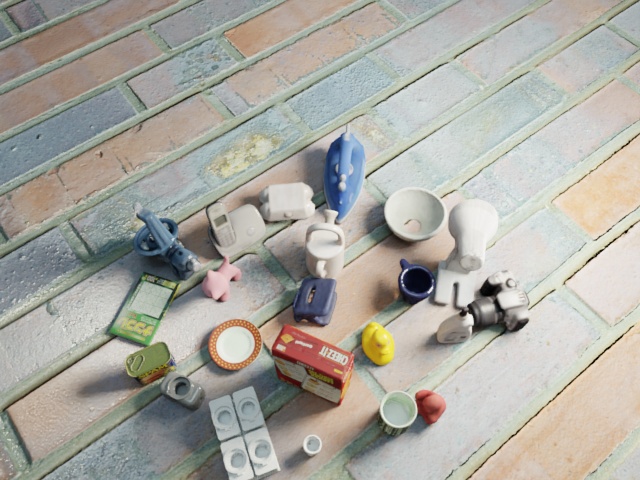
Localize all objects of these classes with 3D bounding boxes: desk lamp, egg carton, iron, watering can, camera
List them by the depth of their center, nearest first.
[{"bbox_3d":[0.429,0.152,1.405,0.137,0.101,0.143,-12,61,-7],"label":"camera"},{"bbox_3d":[0.361,0.034,1.407,0.118,0.213,0.203,10,61,6],"label":"desk lamp"},{"bbox_3d":[0.011,0.005,1.433,0.101,0.194,0.172,-11,61,-6],"label":"watering can"},{"bbox_3d":[-0.090,-0.101,1.565,0.150,0.069,0.107,-6,60,-3],"label":"egg carton"},{"bbox_3d":[0.067,-0.187,1.575,0.118,0.141,0.258,4,60,3],"label":"iron"}]

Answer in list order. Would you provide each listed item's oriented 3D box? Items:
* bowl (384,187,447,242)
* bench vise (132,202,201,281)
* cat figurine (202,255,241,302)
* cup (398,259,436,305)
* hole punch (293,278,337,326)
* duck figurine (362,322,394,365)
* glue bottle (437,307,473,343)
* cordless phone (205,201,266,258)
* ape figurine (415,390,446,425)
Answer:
[{"bbox_3d":[0.252,-0.057,1.539,0.167,0.075,0.167,0,60,0],"label":"bowl"},{"bbox_3d":[-0.379,-0.007,1.423,0.207,0.220,0.121,17,61,9],"label":"bench vise"},{"bbox_3d":[-0.251,0.097,1.423,0.067,0.118,0.128,17,61,9],"label":"cat figurine"},{"bbox_3d":[0.228,0.111,1.431,0.092,0.095,0.117,-25,63,-14],"label":"cup"},{"bbox_3d":[-0.013,0.147,1.411,0.101,0.091,0.109,13,61,7],"label":"hole punch"},{"bbox_3d":[0.141,0.238,1.363,0.077,0.086,0.104,-17,61,-9],"label":"duck figurine"},{"bbox_3d":[0.324,0.195,1.338,0.078,0.173,0.037,-2,60,-1],"label":"glue bottle"},{"bbox_3d":[-0.220,-0.050,1.469,0.148,0.185,0.094,-34,66,-18],"label":"cordless phone"},{"bbox_3d":[0.249,0.370,1.284,0.076,0.092,0.078,-3,60,-2],"label":"ape figurine"}]
